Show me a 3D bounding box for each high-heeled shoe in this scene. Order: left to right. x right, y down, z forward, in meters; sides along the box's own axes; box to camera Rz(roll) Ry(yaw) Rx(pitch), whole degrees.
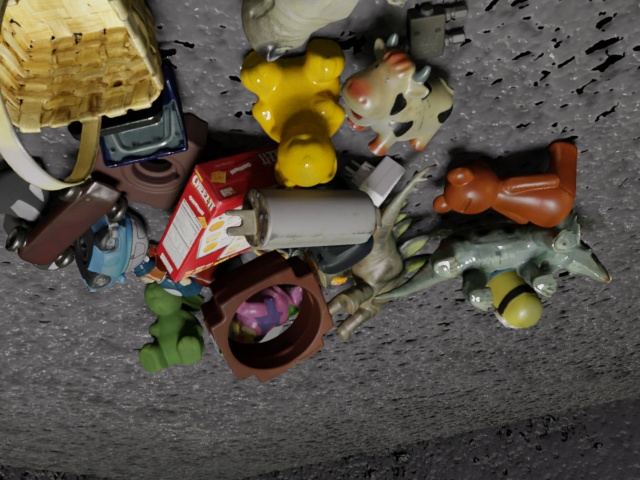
[{"bbox_3d":[-0.429,-0.037,0.844,0.145,0.086,0.248,-41,163,-2],"label":"high-heeled shoe"}]

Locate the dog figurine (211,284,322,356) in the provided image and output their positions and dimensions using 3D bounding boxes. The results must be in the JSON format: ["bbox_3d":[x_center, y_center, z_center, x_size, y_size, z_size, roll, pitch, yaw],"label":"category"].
[{"bbox_3d":[-0.092,0.146,1.074,0.219,0.109,0.191,8,106,-30],"label":"dog figurine"}]

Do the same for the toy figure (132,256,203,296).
[{"bbox_3d":[-0.289,0.063,0.999,0.064,0.058,0.154,-27,142,34],"label":"toy figure"}]

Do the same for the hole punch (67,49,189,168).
[{"bbox_3d":[-0.220,-0.152,0.627,0.142,0.116,0.092,-12,156,7],"label":"hole punch"}]

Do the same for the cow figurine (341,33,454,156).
[{"bbox_3d":[0.096,-0.166,0.632,0.195,0.085,0.127,-14,151,-50],"label":"cow figurine"}]

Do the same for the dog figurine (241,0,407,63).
[{"bbox_3d":[-0.020,-0.271,0.505,0.191,0.121,0.172,-5,117,32],"label":"dog figurine"}]

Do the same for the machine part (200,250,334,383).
[{"bbox_3d":[-0.091,0.133,0.947,0.201,0.087,0.200,-29,124,-13],"label":"machine part"}]

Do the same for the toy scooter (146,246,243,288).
[{"bbox_3d":[-0.228,0.037,0.953,0.135,0.075,0.183,5,166,25],"label":"toy scooter"}]

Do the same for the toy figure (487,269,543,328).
[{"bbox_3d":[0.354,0.083,1.020,0.082,0.180,0.089,-4,145,-7],"label":"toy figure"}]

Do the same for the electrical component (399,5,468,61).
[{"bbox_3d":[0.123,-0.242,0.625,0.094,0.021,0.063,-8,147,5],"label":"electrical component"}]

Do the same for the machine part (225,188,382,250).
[{"bbox_3d":[-0.012,-0.030,0.707,0.243,0.079,0.079,-4,151,-34],"label":"machine part"}]

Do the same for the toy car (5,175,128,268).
[{"bbox_3d":[-0.358,-0.027,0.761,0.202,0.053,0.089,-35,137,25],"label":"toy car"}]

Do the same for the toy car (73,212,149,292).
[{"bbox_3d":[-0.336,0.003,0.877,0.103,0.109,0.161,-7,143,-42],"label":"toy car"}]

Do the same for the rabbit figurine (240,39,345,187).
[{"bbox_3d":[-0.027,-0.128,0.642,0.122,0.173,0.162,-6,143,-7],"label":"rabbit figurine"}]

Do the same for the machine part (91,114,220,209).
[{"bbox_3d":[-0.228,-0.109,0.747,0.179,0.056,0.179,-4,149,-3],"label":"machine part"}]

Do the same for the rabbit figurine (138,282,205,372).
[{"bbox_3d":[-0.288,0.153,1.076,0.121,0.170,0.159,-13,-172,14],"label":"rabbit figurine"}]

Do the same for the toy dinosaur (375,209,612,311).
[{"bbox_3d":[0.293,0.025,0.923,0.405,0.192,0.131,-5,105,6],"label":"toy dinosaur"}]

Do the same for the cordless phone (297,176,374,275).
[{"bbox_3d":[-0.001,-0.002,0.869,0.089,0.146,0.184,-16,160,-27],"label":"cordless phone"}]

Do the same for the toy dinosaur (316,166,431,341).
[{"bbox_3d":[0.098,0.047,0.948,0.198,0.105,0.470,-32,157,-19],"label":"toy dinosaur"}]

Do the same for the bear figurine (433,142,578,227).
[{"bbox_3d":[0.283,-0.087,0.832,0.196,0.132,0.120,12,146,5],"label":"bear figurine"}]
